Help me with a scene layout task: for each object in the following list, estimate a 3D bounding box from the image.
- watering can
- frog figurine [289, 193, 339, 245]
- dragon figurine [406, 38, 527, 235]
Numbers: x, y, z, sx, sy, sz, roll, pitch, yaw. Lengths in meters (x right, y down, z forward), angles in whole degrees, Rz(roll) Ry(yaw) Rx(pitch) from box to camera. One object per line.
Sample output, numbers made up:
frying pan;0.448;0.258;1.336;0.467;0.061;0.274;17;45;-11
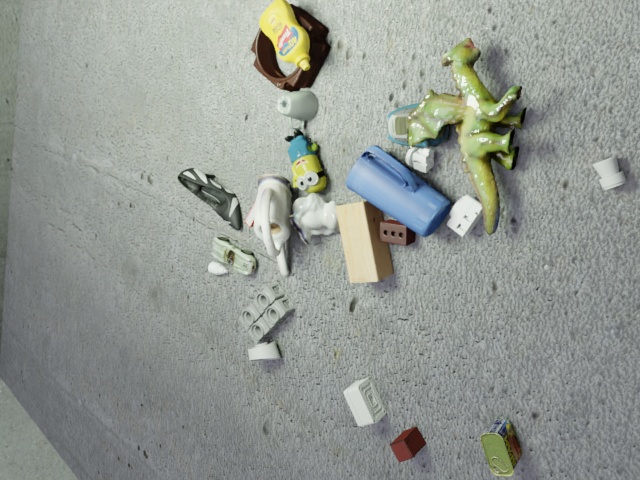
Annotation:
watering can;-0.128;-0.047;1.493;0.104;0.229;0.340;-2;-29;5
frog figurine;0.004;-0.072;1.433;0.159;0.135;0.125;-24;24;5
dragon figurine;0.308;-0.229;1.128;0.244;0.406;0.123;15;15;24
